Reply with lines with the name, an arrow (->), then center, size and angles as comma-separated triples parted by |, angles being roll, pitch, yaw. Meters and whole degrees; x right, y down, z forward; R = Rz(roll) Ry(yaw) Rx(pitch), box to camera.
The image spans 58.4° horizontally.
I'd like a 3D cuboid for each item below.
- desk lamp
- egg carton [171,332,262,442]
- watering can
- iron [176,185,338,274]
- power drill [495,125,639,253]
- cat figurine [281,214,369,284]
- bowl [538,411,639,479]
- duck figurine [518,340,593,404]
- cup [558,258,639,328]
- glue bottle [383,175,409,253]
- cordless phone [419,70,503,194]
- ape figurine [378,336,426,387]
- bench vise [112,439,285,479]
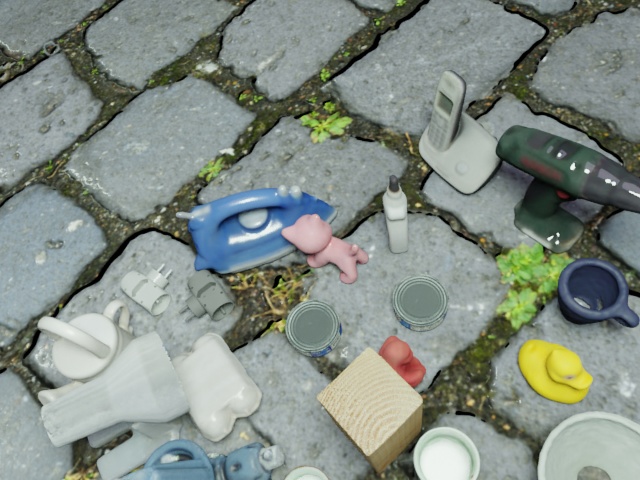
desk lamp -> -0.263, 0.234, 0.786 | 0.203, 0.117, 0.214 | -31, -28, -7
egg carton -> -0.161, 0.219, 0.859 | 0.107, 0.150, 0.069 | -39, -26, -11
watering can -> -0.342, 0.167, 0.844 | 0.100, 0.173, 0.194 | -2, -27, 9
iron -> -0.102, -0.042, 0.942 | 0.258, 0.118, 0.142 | -18, -28, 0
power drill -> 0.359, -0.068, 0.840 | 0.229, 0.076, 0.209 | 38, -15, 24
cat figurine -> 0.008, 0.003, 0.914 | 0.127, 0.067, 0.118 | 21, -22, 19
bowl -> 0.356, 0.309, 0.724 | 0.167, 0.167, 0.075 | 0, -27, 10
duck figurine -> 0.328, 0.174, 0.791 | 0.104, 0.077, 0.086 | 40, -15, 25
cup -> 0.391, 0.092, 0.818 | 0.117, 0.092, 0.095 | 42, -14, 25
glue bottle -> 0.117, -0.048, 0.890 | 0.037, 0.078, 0.173 | -8, -28, 6
cordless phone -> 0.232, -0.176, 0.930 | 0.094, 0.147, 0.185 | -39, -27, -11
ape figurine -> 0.113, 0.172, 0.825 | 0.076, 0.077, 0.092 | -13, -28, 3
bench vise -> -0.160, 0.295, 0.734 | 0.207, 0.121, 0.220 | -34, -27, -9
